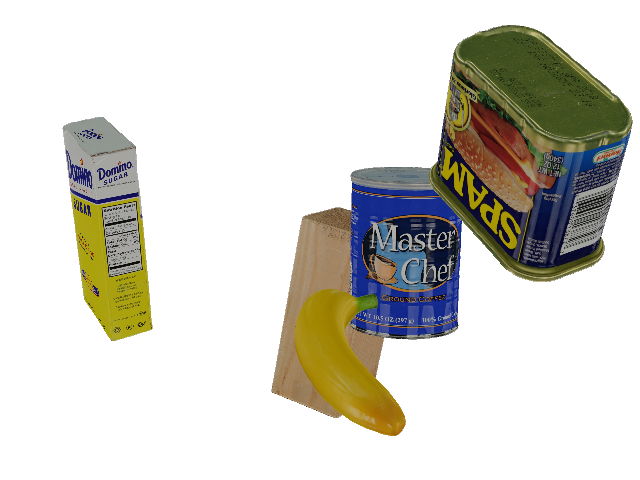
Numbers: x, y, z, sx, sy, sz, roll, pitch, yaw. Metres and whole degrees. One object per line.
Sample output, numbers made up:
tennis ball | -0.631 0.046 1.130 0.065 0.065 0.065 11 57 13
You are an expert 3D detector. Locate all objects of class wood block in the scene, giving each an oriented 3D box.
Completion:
wood block | 0.019 0.077 1.188 0.090 0.206 0.090 18 17 25

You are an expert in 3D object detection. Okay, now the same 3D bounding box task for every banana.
banana | 0.016 0.078 0.771 0.069 0.037 0.198 -4 24 -1

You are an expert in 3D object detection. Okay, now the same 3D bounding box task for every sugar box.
sugar box | -0.187 -0.011 0.938 0.048 0.176 0.093 -16 28 -23

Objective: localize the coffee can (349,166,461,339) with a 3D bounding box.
coffee can | 0.077 0.009 0.973 0.103 0.140 0.103 1 11 0

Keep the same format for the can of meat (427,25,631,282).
can of meat | 0.101 -0.045 0.526 0.057 0.084 0.102 -18 47 -21
